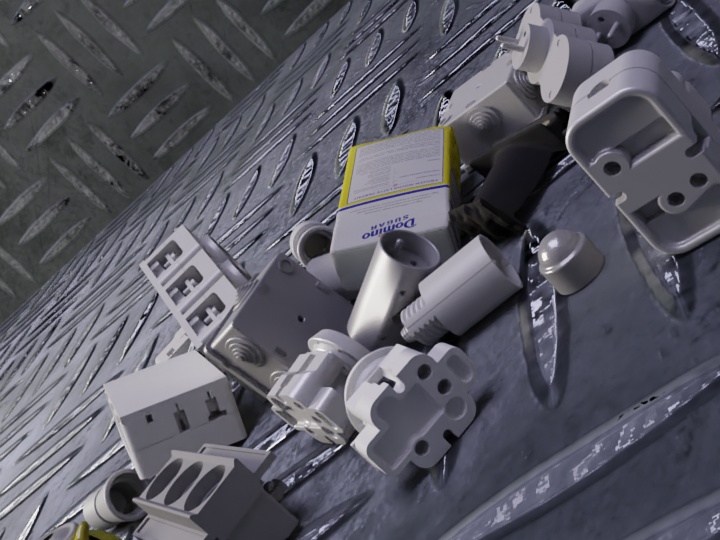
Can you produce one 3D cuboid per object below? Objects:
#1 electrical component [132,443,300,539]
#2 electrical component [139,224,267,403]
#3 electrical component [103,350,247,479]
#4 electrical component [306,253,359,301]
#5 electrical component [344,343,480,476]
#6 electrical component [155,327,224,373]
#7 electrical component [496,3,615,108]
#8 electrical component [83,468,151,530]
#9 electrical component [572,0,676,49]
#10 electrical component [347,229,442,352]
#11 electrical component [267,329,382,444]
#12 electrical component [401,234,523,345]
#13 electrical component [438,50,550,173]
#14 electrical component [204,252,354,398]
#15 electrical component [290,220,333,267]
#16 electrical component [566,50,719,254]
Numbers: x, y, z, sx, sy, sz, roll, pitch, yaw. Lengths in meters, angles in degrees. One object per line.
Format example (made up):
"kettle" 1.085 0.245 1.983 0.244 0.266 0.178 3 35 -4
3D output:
"electrical component" -0.093 0.155 0.695 0.078 0.063 0.121 -52 17 -23
"electrical component" -0.115 0.031 0.917 0.062 0.089 0.150 -45 40 -1
"electrical component" -0.158 0.122 0.907 0.089 0.061 0.150 -20 10 -16
"electrical component" 0.000 0.000 0.879 0.081 0.043 0.043 -18 29 36
"electrical component" 0.025 0.075 0.614 0.078 0.058 0.057 -48 19 -11
"electrical component" -0.153 0.076 1.061 0.089 0.050 0.056 -48 16 -9
"electrical component" 0.144 -0.173 0.849 0.138 0.074 0.052 -101 24 -60
"electrical component" -0.209 0.198 0.916 0.065 0.044 0.044 -35 18 47
"electrical component" 0.210 -0.208 0.879 0.077 0.043 0.079 -24 26 51
"electrical component" 0.036 0.012 0.744 0.079 0.043 0.077 -15 -43 -40
"electrical component" -0.021 0.077 0.720 0.057 0.058 0.078 -55 18 -22
"electrical component" 0.059 0.019 0.690 0.081 0.043 0.043 -40 17 17
"electrical component" 0.118 -0.144 0.938 0.100 0.048 0.099 -33 19 35
"electrical component" -0.054 0.047 0.806 0.048 0.100 0.099 -45 11 48
"electrical component" -0.043 -0.024 1.047 0.045 0.045 0.055 -46 15 -2
"electrical component" 0.155 -0.064 0.563 0.054 0.095 0.059 -35 19 33
